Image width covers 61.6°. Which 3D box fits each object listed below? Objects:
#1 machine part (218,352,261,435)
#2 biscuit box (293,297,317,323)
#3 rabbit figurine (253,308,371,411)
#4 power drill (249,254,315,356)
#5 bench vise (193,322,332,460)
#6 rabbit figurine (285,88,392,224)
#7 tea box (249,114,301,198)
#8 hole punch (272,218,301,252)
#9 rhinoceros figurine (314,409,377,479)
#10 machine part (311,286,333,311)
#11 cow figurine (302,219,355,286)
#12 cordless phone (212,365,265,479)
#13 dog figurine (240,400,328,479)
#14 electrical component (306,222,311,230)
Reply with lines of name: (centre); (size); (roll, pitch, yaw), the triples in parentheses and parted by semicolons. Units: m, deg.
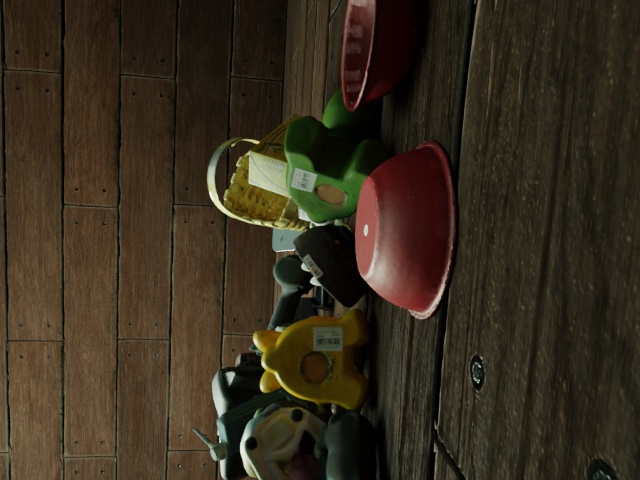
machine part: (-0.112, 0.344, 1.143); (0.087, 0.201, 0.201); (117, 154, -63)
biscuit box: (-0.036, 0.212, 1.139); (0.203, 0.063, 0.059); (-96, 11, -50)
rabbit figurine: (-0.005, 0.160, 0.715); (0.173, 0.162, 0.122); (18, -119, -80)
power drill: (-0.055, 0.130, 1.023); (0.232, 0.086, 0.207); (72, -139, -73)
bench vise: (-0.066, 0.251, 0.827); (0.129, 0.240, 0.223); (5, 107, 49)
rabbit figurine: (0.033, -0.111, 0.675); (0.159, 0.121, 0.170); (92, -166, -56)
tea box: (-0.041, -0.146, 0.923); (0.170, 0.098, 0.068); (-55, -21, -50)
hole punch: (-0.034, -0.023, 1.165); (0.116, 0.092, 0.142); (-7, 73, 46)
rhinoceros figurine: (0.040, 0.280, 0.570); (0.112, 0.073, 0.190); (117, 158, -48)
machine part: (0.009, 0.059, 0.953); (0.084, 0.039, 0.138); (-121, 35, -67)
cow figurine: (0.014, 0.008, 0.819); (0.167, 0.068, 0.098); (-130, 48, -73)
cordless phone: (-0.106, 0.307, 0.918); (0.089, 0.146, 0.184); (-21, 69, 61)
dog figurine: (-0.029, 0.321, 0.728); (0.108, 0.192, 0.219); (-41, -15, -28)
electrical component: (-0.002, -0.005, 1.040); (0.078, 0.045, 0.102); (-49, -26, -54)
